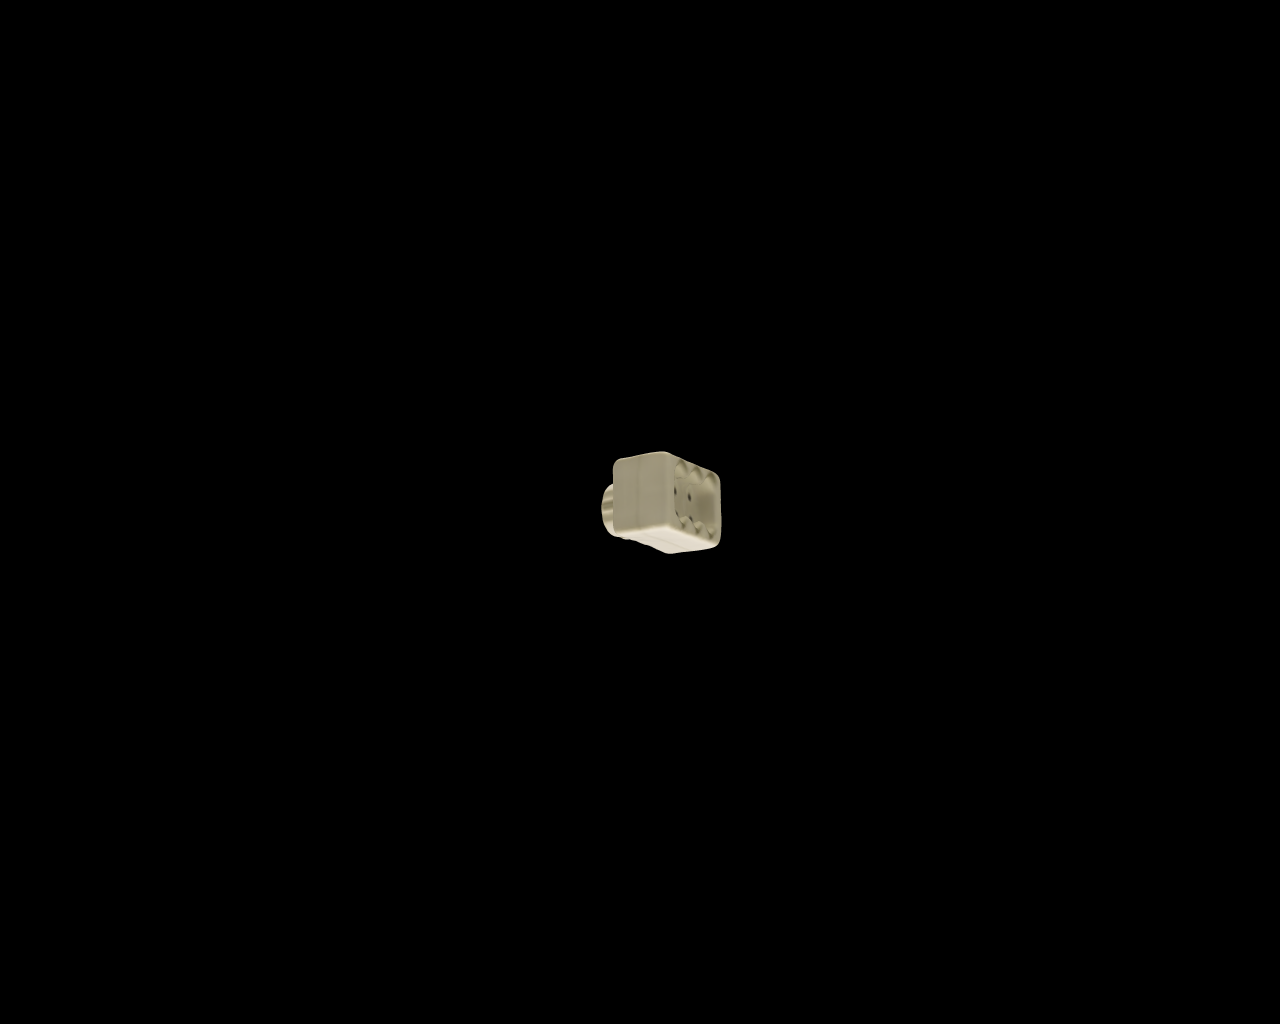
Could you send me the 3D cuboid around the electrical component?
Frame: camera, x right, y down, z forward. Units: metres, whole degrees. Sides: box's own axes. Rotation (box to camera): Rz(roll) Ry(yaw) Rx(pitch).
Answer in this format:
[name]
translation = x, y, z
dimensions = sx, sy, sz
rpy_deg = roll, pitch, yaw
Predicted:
[electrical component]
translation = 0.001, -0.003, 0.650
dimensions = 0.076, 0.047, 0.065
rpy_deg = -8, -16, 31
